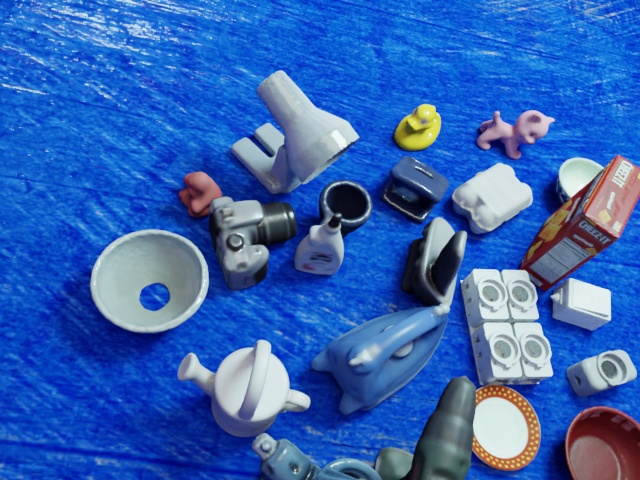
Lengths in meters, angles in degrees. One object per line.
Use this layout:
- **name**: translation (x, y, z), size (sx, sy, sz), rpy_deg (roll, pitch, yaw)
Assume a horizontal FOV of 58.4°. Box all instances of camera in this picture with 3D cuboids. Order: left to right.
- **camera**: translation (-0.103, -0.011, 0.929), size (0.137, 0.101, 0.143), rpy_deg (-12, 66, -19)

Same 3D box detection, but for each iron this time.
- **iron**: translation (0.121, 0.151, 0.870), size (0.259, 0.141, 0.118), rpy_deg (-28, 71, -24)

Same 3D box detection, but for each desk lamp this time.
- **desk lamp**: translation (-0.048, -0.166, 0.960), size (0.203, 0.213, 0.118), rpy_deg (44, 62, 12)

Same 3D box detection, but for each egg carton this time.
- **egg carton**: translation (0.325, -0.080, 1.082), size (0.150, 0.069, 0.107), rpy_deg (-30, 72, -25)

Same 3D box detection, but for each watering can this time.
- **watering can**: translation (-0.100, 0.197, 0.764), size (0.173, 0.194, 0.101), rpy_deg (-4, 63, -15)

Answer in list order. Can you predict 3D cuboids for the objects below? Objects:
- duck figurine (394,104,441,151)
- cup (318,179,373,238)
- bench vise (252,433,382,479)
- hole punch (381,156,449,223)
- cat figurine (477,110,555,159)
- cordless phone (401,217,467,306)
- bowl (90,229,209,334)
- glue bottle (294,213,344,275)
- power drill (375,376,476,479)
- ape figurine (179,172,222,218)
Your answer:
- **duck figurine**: translation (0.201, -0.232, 1.127), size (0.105, 0.086, 0.077), rpy_deg (-30, 72, -25)
- **cup**: translation (0.028, -0.034, 0.975), size (0.091, 0.095, 0.118), rpy_deg (37, 61, 8)
- **bench vise**: translation (0.003, 0.320, 0.706), size (0.207, 0.219, 0.121), rpy_deg (20, 60, -1)
- **hole punch**: translation (0.178, -0.107, 1.051), size (0.108, 0.091, 0.101), rpy_deg (31, 60, 5)
- **cat figurine**: translation (0.397, -0.226, 1.150), size (0.128, 0.117, 0.067), rpy_deg (15, 60, -4)
- **cordless phone**: translation (0.210, 0.017, 0.937), size (0.094, 0.185, 0.147), rpy_deg (16, 60, -3)
- **bowl**: translation (-0.253, 0.072, 0.865), size (0.167, 0.074, 0.167), rpy_deg (6, 61, -10)
- **glue bottle**: translation (0.008, 0.003, 0.905), size (0.078, 0.173, 0.037), rpy_deg (5, 61, -10)
- **power drill**: translation (0.130, 0.307, 0.749), size (0.075, 0.208, 0.230), rpy_deg (21, 60, -1)
- **ape figurine**: translation (-0.200, -0.082, 0.950), size (0.076, 0.092, 0.078), rpy_deg (10, 60, -7)
